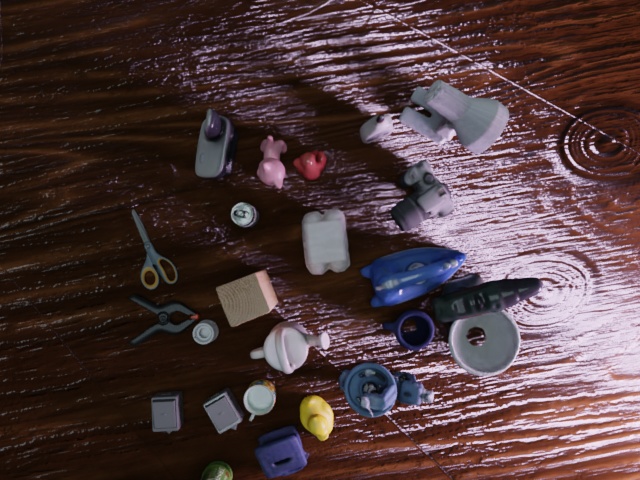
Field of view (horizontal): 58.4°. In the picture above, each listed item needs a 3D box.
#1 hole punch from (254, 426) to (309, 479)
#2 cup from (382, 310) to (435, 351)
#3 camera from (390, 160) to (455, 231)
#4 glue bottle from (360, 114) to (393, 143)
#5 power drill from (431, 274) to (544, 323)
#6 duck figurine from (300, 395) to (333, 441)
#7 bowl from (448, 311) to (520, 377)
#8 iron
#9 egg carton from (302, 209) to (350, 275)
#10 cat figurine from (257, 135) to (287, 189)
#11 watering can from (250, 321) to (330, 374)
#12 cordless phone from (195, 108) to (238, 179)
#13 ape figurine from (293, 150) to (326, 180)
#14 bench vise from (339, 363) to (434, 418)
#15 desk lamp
[{"bbox_3d":[-0.087,0.499,1.329,0.108,0.091,0.101,-20,89,0],"label":"hole punch"},{"bbox_3d":[0.200,0.204,1.334,0.117,0.095,0.092,7,89,0],"label":"cup"},{"bbox_3d":[0.226,-0.095,1.337,0.137,0.101,0.143,-34,89,-1],"label":"camera"},{"bbox_3d":[0.133,-0.262,1.303,0.078,0.173,0.037,-19,89,0],"label":"glue bottle"},{"bbox_3d":[0.354,0.123,1.280,0.229,0.208,0.076,-17,89,0],"label":"power drill"},{"bbox_3d":[-0.008,0.418,1.334,0.077,0.086,0.104,-25,89,-1],"label":"duck figurine"},{"bbox_3d":[0.377,0.230,1.345,0.167,0.074,0.167,0,89,0],"label":"bowl"},{"bbox_3d":[0.230,0.074,1.313,0.258,0.141,0.119,-19,89,-1],"label":"iron"},{"bbox_3d":[0.012,0.005,1.349,0.107,0.069,0.150,-8,89,0],"label":"egg carton"},{"bbox_3d":[-0.113,-0.180,1.328,0.067,0.117,0.128,-1,89,0],"label":"cat figurine"},{"bbox_3d":[-0.069,0.239,1.283,0.173,0.194,0.101,-34,89,-1],"label":"watering can"},{"bbox_3d":[-0.248,-0.218,1.294,0.094,0.185,0.148,6,89,0],"label":"cordless phone"},{"bbox_3d":[-0.024,-0.182,1.341,0.078,0.092,0.076,5,89,0],"label":"ape figurine"},{"bbox_3d":[0.149,0.330,1.269,0.207,0.219,0.121,-11,89,0],"label":"bench vise"},{"bbox_3d":[0.296,-0.279,1.284,0.203,0.213,0.118,29,89,1],"label":"desk lamp"}]
